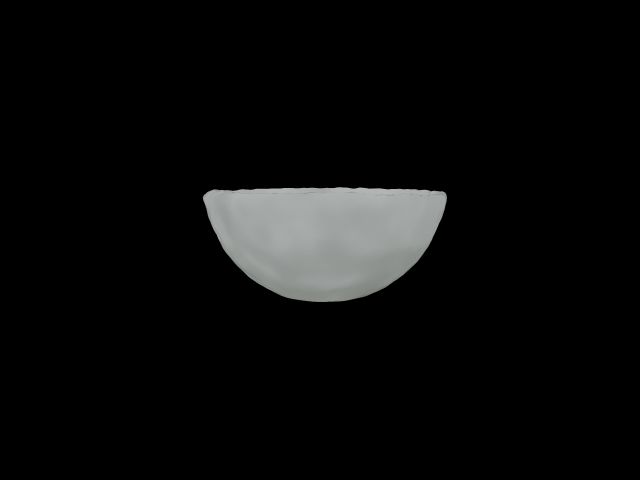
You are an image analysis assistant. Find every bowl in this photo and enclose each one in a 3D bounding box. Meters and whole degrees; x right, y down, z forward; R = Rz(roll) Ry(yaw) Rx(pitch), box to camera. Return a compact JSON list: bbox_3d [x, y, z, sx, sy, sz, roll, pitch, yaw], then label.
[{"bbox_3d":[0.004,0.001,0.400,0.167,0.075,0.167,0,7,0],"label":"bowl"}]
